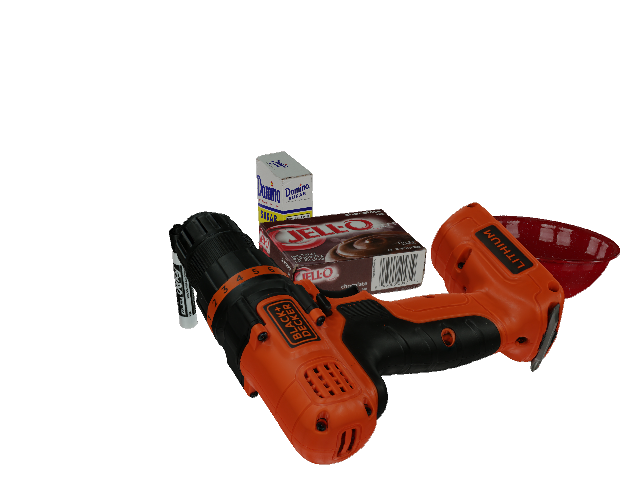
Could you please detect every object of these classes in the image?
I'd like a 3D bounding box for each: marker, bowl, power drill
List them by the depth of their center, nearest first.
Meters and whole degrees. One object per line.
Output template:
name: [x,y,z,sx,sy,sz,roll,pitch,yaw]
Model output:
power drill: [0.027,0.032,0.609,0.187,0.057,0.185,-14,45,-26]
marker: [-0.143,0.037,1.108,0.020,0.121,0.020,-2,31,1]
bowl: [0.227,0.021,1.118,0.162,0.055,0.162,5,17,-2]

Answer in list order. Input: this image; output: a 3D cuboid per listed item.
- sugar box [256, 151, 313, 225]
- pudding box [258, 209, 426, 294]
sugar box: [-0.042,-0.009,1.279,0.048,0.176,0.093,-13,25,-19]
pudding box: [0.016,0.011,0.857,0.113,0.039,0.090,-5,25,-20]
